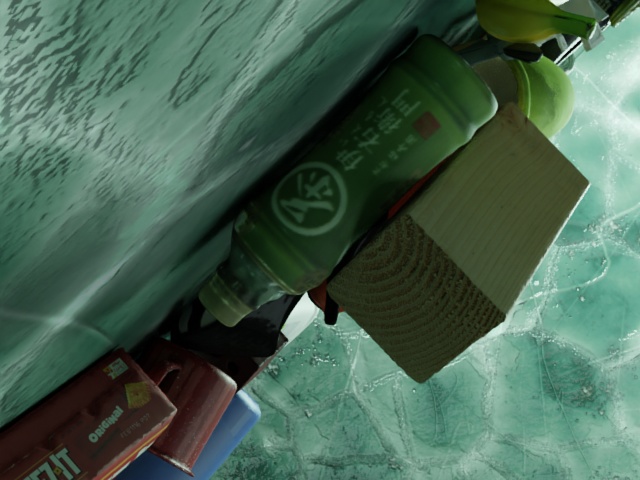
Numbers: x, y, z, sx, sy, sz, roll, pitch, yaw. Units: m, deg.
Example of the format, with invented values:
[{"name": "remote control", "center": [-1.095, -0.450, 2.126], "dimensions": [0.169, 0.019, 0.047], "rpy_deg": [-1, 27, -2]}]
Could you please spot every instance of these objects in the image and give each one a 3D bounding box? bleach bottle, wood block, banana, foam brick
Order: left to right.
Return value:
[{"name": "foam brick", "center": [-0.078, 0.086, 0.941], "dimensions": [0.051, 0.078, 0.053], "rpy_deg": [-37, 170, -48]}, {"name": "bleach bottle", "center": [-0.065, 0.083, 1.127], "dimensions": [0.102, 0.068, 0.250], "rpy_deg": [-44, 173, 3]}, {"name": "wood block", "center": [0.102, -0.005, 0.740], "dimensions": [0.090, 0.091, 0.205], "rpy_deg": [-45, 180, 38]}, {"name": "banana", "center": [0.135, -0.152, 0.686], "dimensions": [0.197, 0.069, 0.037], "rpy_deg": [-65, 172, -65]}]

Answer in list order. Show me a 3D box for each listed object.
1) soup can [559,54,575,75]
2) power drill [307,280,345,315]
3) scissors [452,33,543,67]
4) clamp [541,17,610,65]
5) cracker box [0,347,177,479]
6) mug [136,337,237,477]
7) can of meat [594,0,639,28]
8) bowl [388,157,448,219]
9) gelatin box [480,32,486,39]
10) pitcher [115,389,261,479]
[{"name": "soup can", "center": [0.225, -0.180, 1.184], "dimensions": [0.068, 0.068, 0.102], "rpy_deg": [-39, 173, -46]}, {"name": "power drill", "center": [0.074, 0.011, 0.945], "dimensions": [0.187, 0.057, 0.184], "rpy_deg": [-27, 180, -2]}, {"name": "scissors", "center": [0.111, -0.124, 0.721], "dimensions": [0.096, 0.016, 0.201], "rpy_deg": [-22, -167, 22]}, {"name": "clamp", "center": [0.233, -0.198, 0.913], "dimensions": [0.172, 0.039, 0.120], "rpy_deg": [-46, 166, 20]}, {"name": "cracker box", "center": [-0.213, 0.191, 0.758], "dimensions": [0.214, 0.072, 0.164], "rpy_deg": [-48, 174, 38]}, {"name": "mug", "center": [-0.122, 0.126, 0.841], "dimensions": [0.081, 0.093, 0.117], "rpy_deg": [-59, 161, -14]}, {"name": "can of meat", "center": [0.175, -0.183, 0.636], "dimensions": [0.058, 0.084, 0.101], "rpy_deg": [-47, 174, 37]}, {"name": "bowl", "center": [0.092, -0.047, 1.074], "dimensions": [0.162, 0.055, 0.162], "rpy_deg": [-23, 176, -2]}, {"name": "gelatin box", "center": [0.180, -0.192, 0.925], "dimensions": [0.089, 0.030, 0.073], "rpy_deg": [-45, 175, 25]}, {"name": "pitcher", "center": [-0.174, 0.221, 1.046], "dimensions": [0.242, 0.145, 0.149], "rpy_deg": [-46, -149, -8]}]
